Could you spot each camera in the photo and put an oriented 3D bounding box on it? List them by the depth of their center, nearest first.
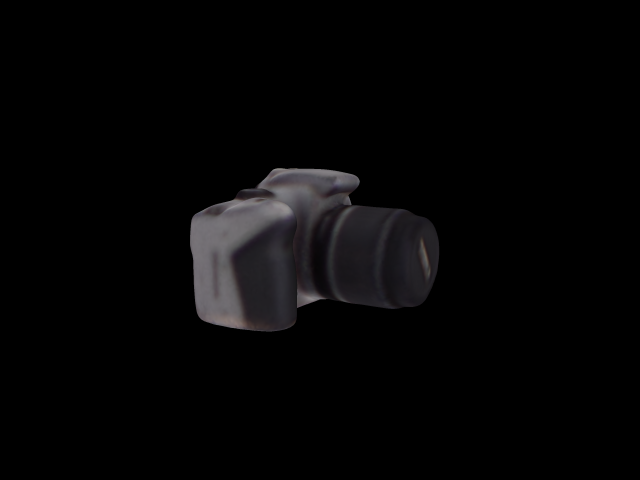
[{"bbox_3d":[0.004,0.001,0.400,0.136,0.101,0.144,6,10,32],"label":"camera"}]
